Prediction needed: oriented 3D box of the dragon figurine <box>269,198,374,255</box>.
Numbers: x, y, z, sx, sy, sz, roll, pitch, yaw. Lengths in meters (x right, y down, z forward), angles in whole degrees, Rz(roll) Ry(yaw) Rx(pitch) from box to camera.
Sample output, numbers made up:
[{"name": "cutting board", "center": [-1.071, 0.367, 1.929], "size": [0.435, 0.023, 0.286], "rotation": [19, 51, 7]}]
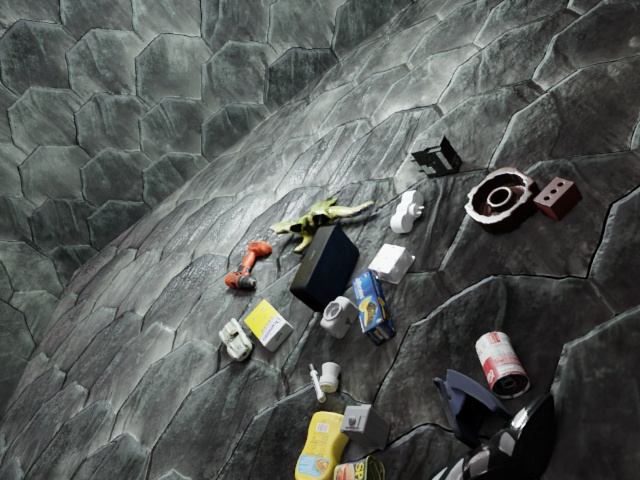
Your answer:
[{"name": "dragon figurine", "center": [0.005, -0.088, 1.742], "size": [0.408, 0.120, 0.248], "rotation": [-22, 27, 18]}]
